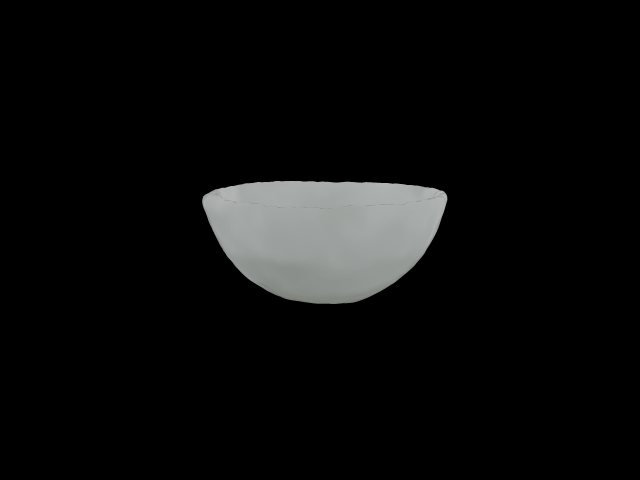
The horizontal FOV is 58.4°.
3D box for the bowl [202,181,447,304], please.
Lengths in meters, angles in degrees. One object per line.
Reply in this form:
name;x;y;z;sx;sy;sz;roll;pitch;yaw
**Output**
bowl;0.004;0.001;0.400;0.167;0.075;0.167;0;11;0
